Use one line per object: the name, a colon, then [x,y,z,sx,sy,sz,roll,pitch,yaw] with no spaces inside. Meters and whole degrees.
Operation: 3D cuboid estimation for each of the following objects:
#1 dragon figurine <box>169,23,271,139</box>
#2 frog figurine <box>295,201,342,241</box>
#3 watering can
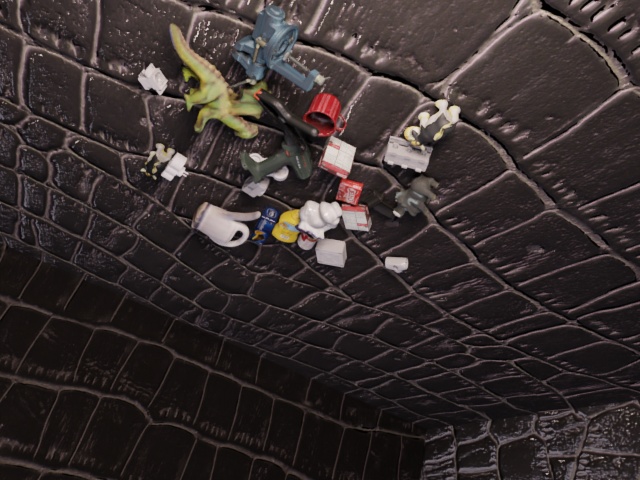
dragon figurine: [-0.256,-0.416,1.425,0.243,0.125,0.401,-2,148,-1]
frog figurine: [0.005,-0.089,1.769,0.137,0.125,0.157,37,121,-6]
watering can: [-0.363,-0.073,1.955,0.223,0.106,0.342,28,147,-14]
